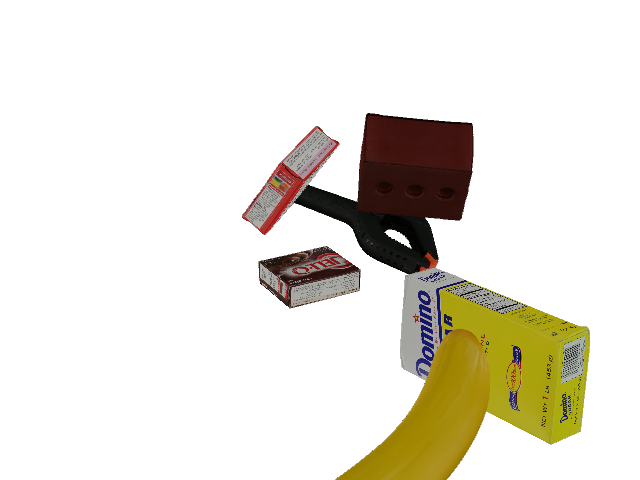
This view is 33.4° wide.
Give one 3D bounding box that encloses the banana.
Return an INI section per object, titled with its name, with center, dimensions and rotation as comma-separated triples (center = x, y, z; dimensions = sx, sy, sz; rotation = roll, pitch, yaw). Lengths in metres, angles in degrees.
[banana]
center = 0.044, 0.105, 0.565
dimensions = 0.070, 0.037, 0.197
rotation = 19, 40, 37

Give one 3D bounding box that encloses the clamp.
[clamp]
center = 0.057, -0.028, 1.265
dimensions = 0.164, 0.036, 0.210
rotation = -16, 51, -29

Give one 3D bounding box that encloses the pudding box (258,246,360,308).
[pudding box]
center = -0.015, 0.049, 1.447
dimensions = 0.113, 0.039, 0.090
rotation = -15, 27, -27

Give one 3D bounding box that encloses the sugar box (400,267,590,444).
[sugar box]
center = 0.141, 0.093, 0.899
dimensions = 0.048, 0.093, 0.176
rotation = -14, 23, -39

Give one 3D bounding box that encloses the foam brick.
[foam brick]
center = 0.067, -0.052, 0.762
dimensions = 0.078, 0.051, 0.053
rotation = 5, -42, -1

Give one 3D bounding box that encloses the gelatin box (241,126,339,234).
[gelatin box]
center = -0.027, -0.056, 0.962
dimensions = 0.030, 0.073, 0.089
rotation = 38, 37, -1
